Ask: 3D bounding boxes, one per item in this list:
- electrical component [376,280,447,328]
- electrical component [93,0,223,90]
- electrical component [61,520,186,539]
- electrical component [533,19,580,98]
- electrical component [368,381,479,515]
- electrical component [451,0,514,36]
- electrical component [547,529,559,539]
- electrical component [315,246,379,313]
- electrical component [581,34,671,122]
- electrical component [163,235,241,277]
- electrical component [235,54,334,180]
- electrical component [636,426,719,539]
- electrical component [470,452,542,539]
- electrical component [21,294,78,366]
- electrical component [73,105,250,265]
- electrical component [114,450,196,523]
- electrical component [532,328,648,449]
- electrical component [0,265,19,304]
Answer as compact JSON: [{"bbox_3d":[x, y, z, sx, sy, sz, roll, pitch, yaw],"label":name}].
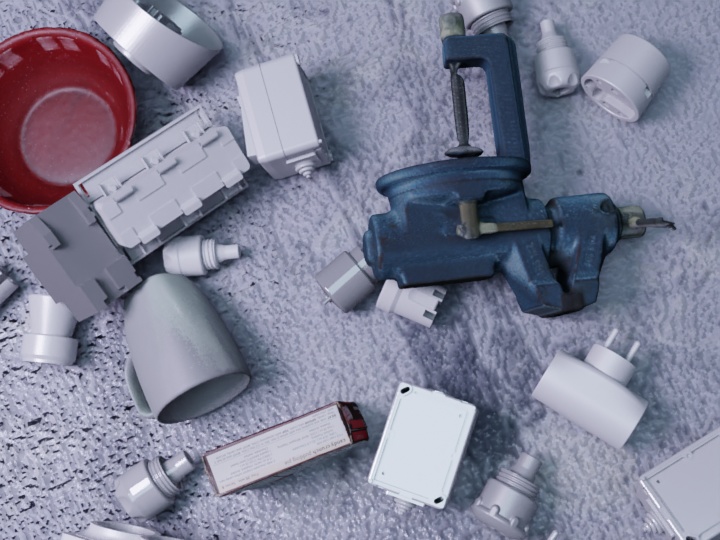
[{"bbox_3d":[0.042,0.021,0.856,0.046,0.040,0.040,25,85,5],"label":"electrical component"},{"bbox_3d":[-0.169,-0.199,0.895,0.099,0.099,0.064,43,95,12],"label":"electrical component"},{"bbox_3d":[-0.143,0.234,0.799,0.150,0.089,0.061,7,81,29],"label":"electrical component"},{"bbox_3d":[0.157,-0.173,0.873,0.035,0.035,0.061,-10,77,7],"label":"electrical component"},{"bbox_3d":[0.048,0.140,0.823,0.062,0.061,0.096,18,84,11],"label":"electrical component"},{"bbox_3d":[0.106,-0.208,0.882,0.048,0.048,0.062,-23,86,4],"label":"electrical component"},{"bbox_3d":[0.134,0.233,0.804,0.077,0.044,0.079,34,87,12],"label":"electrical component"},{"bbox_3d":[0.000,0.000,0.864,0.078,0.040,0.040,-40,78,0],"label":"electrical component"},{"bbox_3d":[0.212,-0.153,0.852,0.055,0.055,0.047,38,84,12],"label":"electrical component"},{"bbox_3d":[-0.130,-0.012,0.888,0.061,0.035,0.035,-6,80,4],"label":"electrical component"},{"bbox_3d":[-0.063,-0.117,0.881,0.061,0.061,0.096,-17,79,5],"label":"electrical component"},{"bbox_3d":[0.248,0.167,0.787,0.096,0.061,0.061,-31,64,-3],"label":"electrical component"},{"bbox_3d":[0.117,0.169,0.818,0.048,0.048,0.062,28,79,12],"label":"electrical component"},{"bbox_3d":[-0.255,0.050,0.890,0.045,0.045,0.055,4,82,9],"label":"electrical component"},{"bbox_3d":[-0.153,-0.068,0.861,0.121,0.063,0.078,-36,109,-19],"label":"electrical component"},{"bbox_3d":[-0.161,0.168,0.858,0.062,0.043,0.043,-35,78,0],"label":"electrical component"},{"bbox_3d":[0.185,0.083,0.822,0.077,0.043,0.079,32,86,12],"label":"electrical component"},{"bbox_3d":[-0.318,0.018,0.908,0.046,0.040,0.040,-43,78,-6],"label":"electrical component"}]
